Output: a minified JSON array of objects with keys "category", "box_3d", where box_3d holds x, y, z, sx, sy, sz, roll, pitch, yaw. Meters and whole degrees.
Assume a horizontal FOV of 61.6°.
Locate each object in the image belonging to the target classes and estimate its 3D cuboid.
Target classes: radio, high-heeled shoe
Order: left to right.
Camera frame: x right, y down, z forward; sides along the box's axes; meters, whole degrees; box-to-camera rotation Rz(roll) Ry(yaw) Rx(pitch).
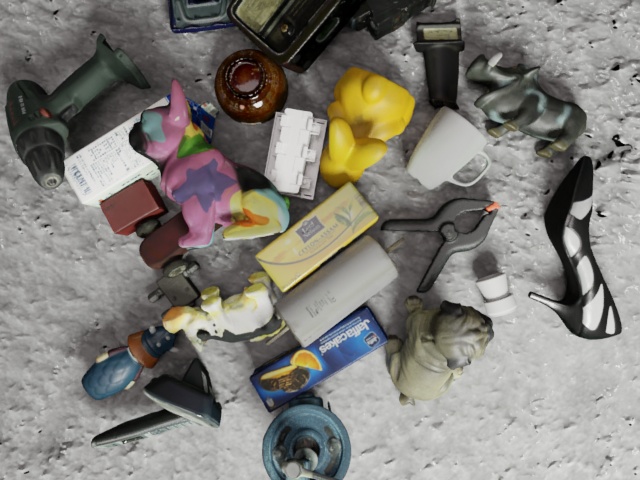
[{"category":"radio","box_3d":[-0.011,-0.360,0.763,0.229,0.073,0.131,-45,80,21]},{"category":"high-heeled shoe","box_3d":[0.393,0.015,0.765,0.145,0.086,0.248,19,93,0]}]

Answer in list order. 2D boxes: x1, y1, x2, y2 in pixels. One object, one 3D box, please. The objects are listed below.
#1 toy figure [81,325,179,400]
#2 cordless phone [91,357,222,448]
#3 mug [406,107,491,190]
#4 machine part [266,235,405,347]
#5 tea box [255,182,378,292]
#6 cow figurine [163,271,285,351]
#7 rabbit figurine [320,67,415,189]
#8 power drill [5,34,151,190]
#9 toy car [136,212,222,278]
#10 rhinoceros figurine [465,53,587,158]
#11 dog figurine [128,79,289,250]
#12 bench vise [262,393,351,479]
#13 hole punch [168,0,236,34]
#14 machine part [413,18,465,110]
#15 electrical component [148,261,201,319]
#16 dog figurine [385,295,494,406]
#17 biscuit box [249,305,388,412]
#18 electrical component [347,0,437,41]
[{"category":"toy figure","box_3d":[-0.281,0.175,0.802,0.154,0.064,0.058,-36,49,-4]},{"category":"cordless phone","box_3d":[-0.235,0.242,0.745,0.184,0.146,0.089,-18,69,-11]},{"category":"mug","box_3d":[0.185,-0.120,0.784,0.109,0.081,0.107,41,101,-2]},{"category":"machine part","box_3d":[0.022,0.070,0.755,0.243,0.079,0.079,-36,87,-7]},{"category":"tea box","box_3d":[-0.002,-0.002,0.775,0.169,0.098,0.068,-38,86,3]},{"category":"cow figurine","box_3d":[-0.140,0.117,0.792,0.167,0.068,0.098,-18,111,3]},{"category":"rabbit figurine","box_3d":[0.057,-0.146,0.765,0.122,0.162,0.173,26,107,-8]},{"category":"power drill","box_3d":[-0.352,-0.191,0.778,0.207,0.085,0.232,-45,55,-3]},{"category":"toy car","box_3d":[-0.179,-0.028,0.805,0.202,0.053,0.089,-38,77,-5]},{"category":"rhinoceros figurine","box_3d":[0.296,-0.199,0.779,0.190,0.073,0.112,31,91,3]},{"category":"dog figurine","box_3d":[-0.147,-0.101,0.718,0.192,0.108,0.219,-11,93,-5]},{"category":"bench vise","box_3d":[-0.019,0.315,0.704,0.129,0.240,0.223,3,72,6]},{"category":"hole punch","box_3d":[-0.183,-0.381,0.814,0.142,0.092,0.116,-7,57,5]},{"category":"machine part","box_3d":[0.182,-0.262,0.806,0.084,0.039,0.138,-5,86,-5]},{"category":"electrical component","box_3d":[-0.214,0.076,0.820,0.094,0.021,0.063,-38,87,0]},{"category":"dog figurine","box_3d":[0.152,0.160,0.715,0.121,0.190,0.172,9,90,3]},{"category":"biscuit box","box_3d":[-0.001,0.170,0.787,0.203,0.059,0.063,-31,87,1]},{"category":"electrical component","box_3d":[0.093,-0.373,0.804,0.134,0.058,0.115,-30,85,1]}]
